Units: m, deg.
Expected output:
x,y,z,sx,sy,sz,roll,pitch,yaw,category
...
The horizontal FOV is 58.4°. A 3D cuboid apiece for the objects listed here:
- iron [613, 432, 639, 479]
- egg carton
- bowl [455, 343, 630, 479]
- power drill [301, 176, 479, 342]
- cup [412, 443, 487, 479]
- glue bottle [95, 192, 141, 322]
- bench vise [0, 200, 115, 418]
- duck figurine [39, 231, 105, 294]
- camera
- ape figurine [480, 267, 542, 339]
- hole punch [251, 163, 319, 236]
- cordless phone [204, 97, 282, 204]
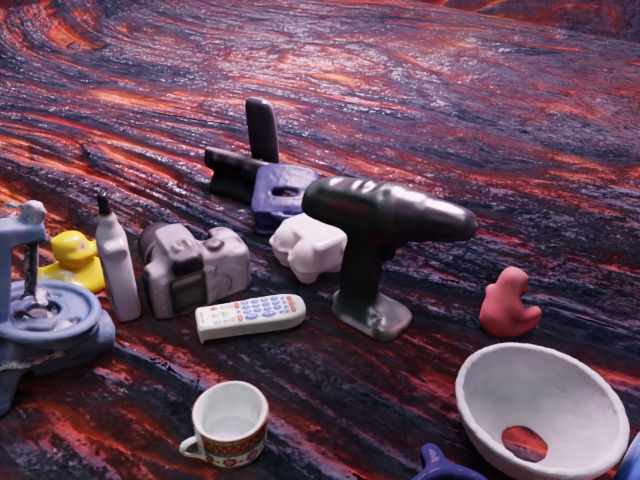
x,y,z,sx,sy,sz,roll,pitch,yaw,category
0.381,0.181,0.546,0.118,0.141,0.259,27,41,32,iron
0.008,0.003,0.850,0.151,0.069,0.107,-22,41,-31,egg carton
0.217,0.188,0.586,0.167,0.075,0.167,2,34,-1,bowl
0.076,0.018,0.709,0.228,0.208,0.076,25,41,30,power drill
0.103,0.243,0.481,0.092,0.095,0.117,-5,35,-10,cup
-0.259,0.017,0.723,0.037,0.173,0.078,-16,38,-25,glue bottle
-0.321,0.079,0.588,0.121,0.220,0.208,19,38,23,bench vise
-0.341,0.029,0.778,0.105,0.086,0.077,-13,37,-21,duck figurine
-0.186,0.018,0.789,0.143,0.101,0.136,-19,40,-28,camera
0.244,0.076,0.737,0.076,0.092,0.077,-13,37,-21,ape figurine
-0.053,-0.064,0.926,0.108,0.091,0.101,3,34,1,hole punch
-0.130,-0.166,0.988,0.147,0.185,0.094,16,37,19,cordless phone
